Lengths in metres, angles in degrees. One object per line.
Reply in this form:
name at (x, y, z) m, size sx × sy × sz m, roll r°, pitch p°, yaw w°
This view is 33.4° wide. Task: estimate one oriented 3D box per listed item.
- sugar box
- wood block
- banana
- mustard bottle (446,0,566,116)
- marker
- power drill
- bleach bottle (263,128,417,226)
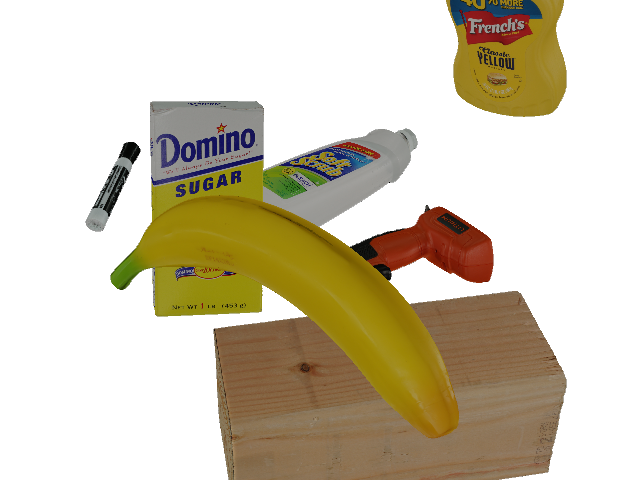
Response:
sugar box at (-0.095, -0.027, 0.893) m, size 0.093 × 0.176 × 0.048 m, roll -2°, pitch 16°, yaw -12°
wood block at (0.040, 0.103, 0.688) m, size 0.206 × 0.090 × 0.091 m, roll -6°, pitch 37°, yaw -9°
banana at (-0.014, 0.023, 0.507) m, size 0.198 × 0.070 × 0.037 m, roll 23°, pitch 22°, yaw 27°
mustard bottle at (0.152, -0.190, 0.881) m, size 0.096 × 0.058 × 0.191 m, roll 17°, pitch -34°, yaw 26°
marker at (-0.208, -0.057, 1.077) m, size 0.020 × 0.121 × 0.020 m, roll 8°, pitch -43°, yaw 8°
power drill at (0.072, 0.028, 1.041) m, size 0.187 × 0.057 × 0.185 m, roll -13°, pitch 29°, yaw -24°
bleach bottle at (0.013, -0.077, 1.277) m, size 0.250 × 0.068 × 0.103 m, roll -30°, pitch 45°, yaw -31°
